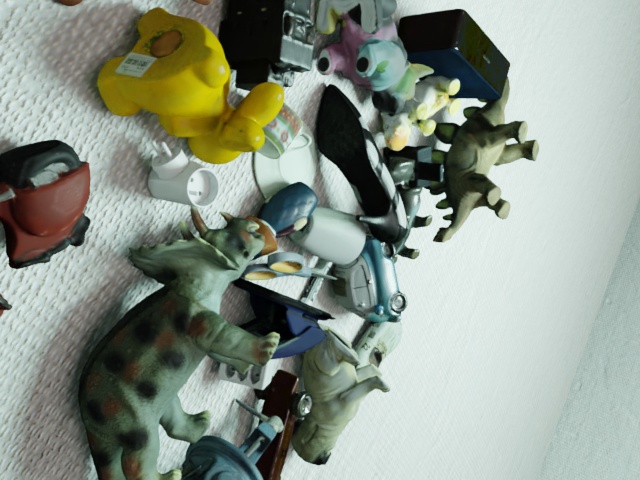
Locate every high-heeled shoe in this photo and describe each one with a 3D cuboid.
[{"bbox_3d":[0.077,-0.116,0.831,0.145,0.086,0.248,2,75,-53],"label":"high-heeled shoe"}]

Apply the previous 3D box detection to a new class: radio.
[{"bbox_3d":[0.238,-0.324,0.966,0.229,0.131,0.073,15,87,-51],"label":"radio"}]

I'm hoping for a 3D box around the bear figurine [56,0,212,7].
[{"bbox_3d":[-0.164,-0.295,0.523,0.196,0.132,0.120,-9,146,-20],"label":"bear figurine"}]

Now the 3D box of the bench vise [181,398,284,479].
[{"bbox_3d":[-0.129,0.314,0.682,0.240,0.129,0.223,-36,157,-54],"label":"bench vise"}]

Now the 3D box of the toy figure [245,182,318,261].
[{"bbox_3d":[-0.067,-0.018,0.729,0.154,0.064,0.057,-43,127,-22],"label":"toy figure"}]

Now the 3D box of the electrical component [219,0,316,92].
[{"bbox_3d":[-0.063,-0.243,0.636,0.058,0.115,0.134,0,98,-48],"label":"electrical component"}]

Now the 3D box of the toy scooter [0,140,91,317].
[{"bbox_3d":[-0.278,-0.002,0.474,0.184,0.075,0.135,-34,124,-37],"label":"toy scooter"}]

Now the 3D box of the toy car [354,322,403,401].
[{"bbox_3d":[0.097,0.207,1.000,0.202,0.056,0.073,-52,135,-28],"label":"toy car"}]

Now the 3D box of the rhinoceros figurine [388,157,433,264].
[{"bbox_3d":[0.134,-0.048,0.934,0.073,0.112,0.190,-10,123,-30],"label":"rhinoceros figurine"}]

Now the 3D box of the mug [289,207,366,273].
[{"bbox_3d":[-0.002,-0.002,0.816,0.107,0.081,0.109,20,113,-45],"label":"mug"}]

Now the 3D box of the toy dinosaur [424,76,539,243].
[{"bbox_3d":[0.304,-0.181,1.032,0.471,0.199,0.105,-58,136,-23],"label":"toy dinosaur"}]

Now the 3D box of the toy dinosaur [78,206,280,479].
[{"bbox_3d":[-0.184,0.141,0.592,0.192,0.131,0.405,36,82,-4],"label":"toy dinosaur"}]

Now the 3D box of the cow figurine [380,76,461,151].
[{"bbox_3d":[0.160,-0.227,0.944,0.167,0.098,0.068,-38,135,-15],"label":"cow figurine"}]

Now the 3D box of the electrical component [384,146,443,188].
[{"bbox_3d":[0.172,-0.129,0.949,0.048,0.119,0.074,-24,115,-45],"label":"electrical component"}]

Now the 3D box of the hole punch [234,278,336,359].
[{"bbox_3d":[-0.061,0.113,0.729,0.115,0.142,0.092,22,81,-37],"label":"hole punch"}]

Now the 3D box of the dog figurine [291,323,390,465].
[{"bbox_3d":[-0.006,0.250,0.873,0.190,0.172,0.121,-45,174,0],"label":"dog figurine"}]

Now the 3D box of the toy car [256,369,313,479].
[{"bbox_3d":[-0.068,0.295,0.798,0.053,0.089,0.202,21,82,-51],"label":"toy car"}]

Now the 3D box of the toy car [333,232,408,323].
[{"bbox_3d":[0.074,0.071,0.903,0.103,0.109,0.161,-17,105,-28],"label":"toy car"}]

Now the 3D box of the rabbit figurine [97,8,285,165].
[{"bbox_3d":[-0.121,-0.148,0.586,0.173,0.163,0.122,72,33,-56],"label":"rabbit figurine"}]

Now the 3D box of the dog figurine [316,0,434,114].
[{"bbox_3d":[0.094,-0.296,0.825,0.219,0.109,0.191,-9,104,-54],"label":"dog figurine"}]
